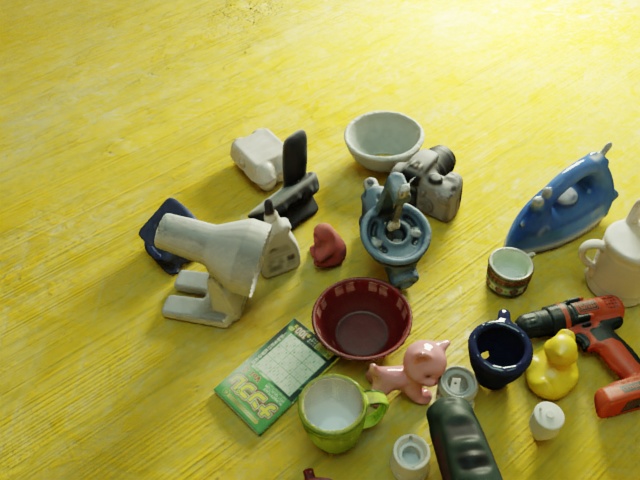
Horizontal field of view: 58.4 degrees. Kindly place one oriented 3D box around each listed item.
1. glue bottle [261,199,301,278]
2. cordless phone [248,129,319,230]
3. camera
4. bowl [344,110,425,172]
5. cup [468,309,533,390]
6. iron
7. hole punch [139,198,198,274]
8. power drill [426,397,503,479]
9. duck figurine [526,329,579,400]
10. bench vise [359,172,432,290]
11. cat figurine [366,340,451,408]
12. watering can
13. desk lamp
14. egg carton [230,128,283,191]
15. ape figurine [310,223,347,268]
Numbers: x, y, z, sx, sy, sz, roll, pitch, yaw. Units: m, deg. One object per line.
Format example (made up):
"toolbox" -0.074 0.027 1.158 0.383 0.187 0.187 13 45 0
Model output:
"glue bottle" -0.078 -0.007 0.990 0.078 0.173 0.037 -19 50 -13
"cordless phone" -0.072 -0.112 1.075 0.094 0.185 0.148 31 57 27
"camera" 0.226 -0.130 1.128 0.142 0.101 0.137 29 56 26
"bowl" 0.134 -0.196 1.210 0.167 0.075 0.167 -2 48 2
"cup" 0.265 0.171 0.862 0.091 0.095 0.118 10 50 13
"iron" 0.436 -0.076 1.039 0.259 0.141 0.118 -31 53 -22
"hole punch" -0.276 -0.008 1.059 0.101 0.091 0.108 -36 56 -25
"power drill" 0.173 0.313 0.665 0.075 0.209 0.229 -8 48 -3
"duck figurine" 0.353 0.180 0.854 0.077 0.086 0.105 23 54 23
"bench vise" 0.107 -0.046 0.981 0.122 0.220 0.206 -28 52 -19
"cat figurine" 0.131 0.188 0.840 0.128 0.118 0.067 -7 48 -2
"watering can" 0.514 0.011 0.921 0.173 0.194 0.100 -14 49 -9
"desk lamp" -0.170 0.047 0.921 0.203 0.214 0.118 7 49 10
"egg carton" -0.121 -0.172 1.209 0.107 0.069 0.150 -30 53 -21
"ape figurine" 0.009 0.004 1.029 0.076 0.092 0.078 14 51 16
